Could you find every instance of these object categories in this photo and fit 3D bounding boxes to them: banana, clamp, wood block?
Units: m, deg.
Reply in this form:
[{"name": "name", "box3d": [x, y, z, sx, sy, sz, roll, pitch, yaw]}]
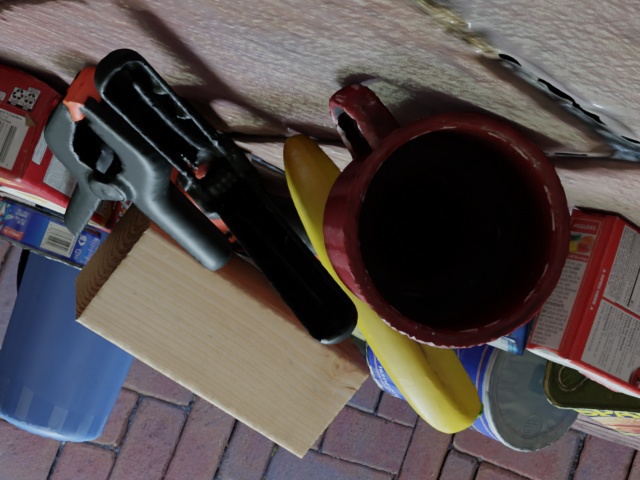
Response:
[{"name": "banana", "box3d": [0.034, 0.034, 0.567, 0.198, 0.037, 0.069, 58, -179, -14]}, {"name": "clamp", "box3d": [-0.046, -0.024, 0.556, 0.164, 0.036, 0.210, 51, 180, -6]}, {"name": "wood block", "box3d": [-0.075, 0.064, 0.813, 0.206, 0.091, 0.090, 35, -172, -21]}, {"name": "clamp", "box3d": [-0.132, -0.041, 0.664, 0.120, 0.039, 0.171, 3, 143, 20]}]

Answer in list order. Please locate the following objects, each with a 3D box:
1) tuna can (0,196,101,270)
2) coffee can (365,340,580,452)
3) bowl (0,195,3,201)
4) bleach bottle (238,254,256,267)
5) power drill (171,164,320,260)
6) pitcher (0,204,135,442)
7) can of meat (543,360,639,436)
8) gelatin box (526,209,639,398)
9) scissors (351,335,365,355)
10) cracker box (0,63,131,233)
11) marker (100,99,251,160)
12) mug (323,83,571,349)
[{"name": "tuna can", "box3d": [-0.220, -0.005, 0.852, 0.086, 0.034, 0.086, 21, 175, 2]}, {"name": "coffee can", "box3d": [0.116, 0.088, 0.800, 0.102, 0.103, 0.141, 25, 174, -35]}, {"name": "bowl", "box3d": [-0.298, -0.039, 0.713, 0.162, 0.055, 0.162, 23, 174, 2]}, {"name": "bleach bottle", "box3d": [-0.086, 0.030, 0.991, 0.102, 0.068, 0.251, 63, 177, -12]}, {"name": "power drill", "box3d": [-0.005, 0.001, 0.765, 0.188, 0.057, 0.184, 17, 173, 21]}, {"name": "pitcher", "box3d": [-0.216, 0.048, 0.964, 0.145, 0.243, 0.149, 20, 180, -7]}, {"name": "can of meat", "box3d": [0.218, 0.099, 0.722, 0.083, 0.057, 0.102, 27, 159, -38]}, {"name": "gelatin box", "box3d": [0.148, 0.034, 0.530, 0.089, 0.073, 0.030, 25, 172, -40]}, {"name": "scissors", "box3d": [0.017, 0.067, 1.042, 0.202, 0.096, 0.016, 21, 148, 22]}, {"name": "cracker box", "box3d": [-0.233, -0.076, 0.774, 0.164, 0.072, 0.213, 20, 174, 11]}, {"name": "marker", "box3d": [-0.100, -0.068, 0.666, 0.121, 0.020, 0.020, 23, 173, -21]}, {"name": "mug", "box3d": [0.040, -0.015, 0.453, 0.117, 0.093, 0.081, 53, 173, -8]}]
